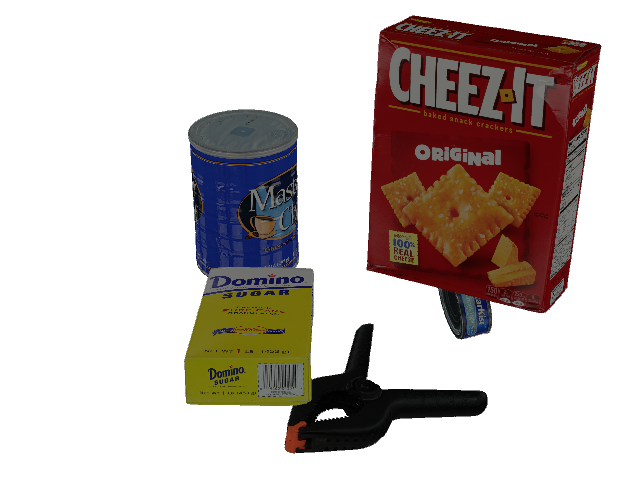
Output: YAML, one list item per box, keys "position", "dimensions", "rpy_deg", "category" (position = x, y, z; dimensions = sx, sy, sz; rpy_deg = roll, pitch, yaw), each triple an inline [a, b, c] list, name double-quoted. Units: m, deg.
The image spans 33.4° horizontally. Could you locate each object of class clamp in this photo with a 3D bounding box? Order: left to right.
- position: [0.051, 0.156, 1.027]
  dimensions: [0.165, 0.036, 0.209]
  rpy_deg: [24, 32, 29]
  category: "clamp"

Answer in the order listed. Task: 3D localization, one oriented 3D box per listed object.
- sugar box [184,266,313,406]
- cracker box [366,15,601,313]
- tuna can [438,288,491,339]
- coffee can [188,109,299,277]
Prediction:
- position: [-0.052, 0.071, 0.852]
  dimensions: [0.093, 0.048, 0.176]
  rpy_deg: [1, 23, 0]
  category: "sugar box"
- position: [0.126, -0.061, 0.869]
  dimensions: [0.164, 0.214, 0.072]
  rpy_deg: [15, 29, 26]
  category: "cracker box"
- position: [0.157, 0.065, 1.175]
  dimensions: [0.033, 0.086, 0.086]
  rpy_deg: [-14, 2, -7]
  category: "tuna can"
- position: [-0.072, -0.042, 1.028]
  dimensions: [0.103, 0.140, 0.103]
  rpy_deg: [0, 29, 0]
  category: "coffee can"
